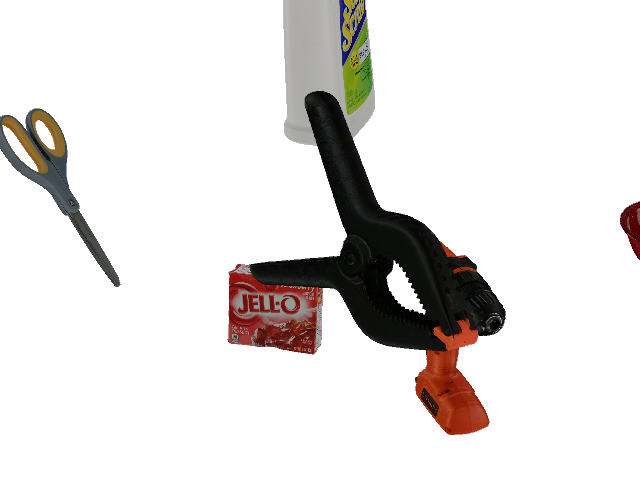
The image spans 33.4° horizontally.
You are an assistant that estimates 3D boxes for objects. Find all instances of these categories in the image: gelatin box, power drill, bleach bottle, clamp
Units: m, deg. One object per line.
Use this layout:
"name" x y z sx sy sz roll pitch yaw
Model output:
"gelatin box" -0.043 0.065 1.015 0.089 0.073 0.030 6 17 13
"power drill" 0.146 0.109 1.135 0.057 0.188 0.184 -8 24 -13
"bleach bottle" 0.001 -0.215 0.923 0.068 0.251 0.102 9 34 22
"clamp" 0.032 0.000 0.751 0.036 0.165 0.210 -10 33 -41

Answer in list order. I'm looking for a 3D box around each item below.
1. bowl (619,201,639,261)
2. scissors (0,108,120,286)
"bowl" 0.402 0.008 1.149 0.162 0.055 0.162 -1 26 0
"scissors" -0.253 -0.053 1.082 0.016 0.201 0.096 -24 27 27
